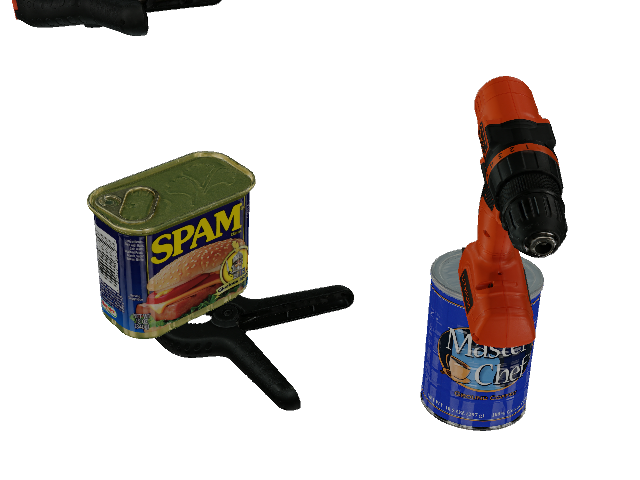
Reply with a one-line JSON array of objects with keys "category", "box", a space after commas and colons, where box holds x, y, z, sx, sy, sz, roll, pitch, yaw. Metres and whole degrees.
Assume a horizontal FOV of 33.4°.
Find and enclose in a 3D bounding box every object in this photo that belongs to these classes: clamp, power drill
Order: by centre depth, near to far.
[{"category": "power drill", "box": [0.147, -0.006, 0.822, 0.057, 0.188, 0.184, 1, 42, 0]}, {"category": "clamp", "box": [-0.161, -0.186, 0.824, 0.172, 0.039, 0.120, 14, 24, 32]}, {"category": "clamp", "box": [-0.085, 0.088, 1.015, 0.210, 0.036, 0.164, 6, 37, 11]}]

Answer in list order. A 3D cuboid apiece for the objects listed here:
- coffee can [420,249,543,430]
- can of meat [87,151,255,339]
[{"category": "coffee can", "box": [0.150, 0.092, 1.003, 0.103, 0.140, 0.103, 1, 26, -1]}, {"category": "can of meat", "box": [-0.091, 0.003, 0.666, 0.101, 0.084, 0.058, -25, 43, -36]}]
